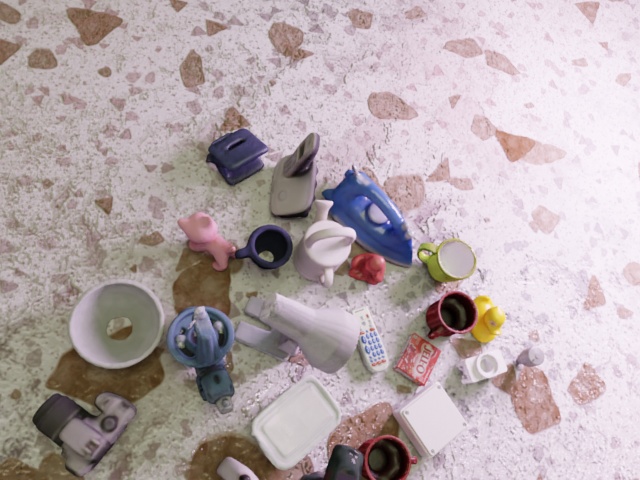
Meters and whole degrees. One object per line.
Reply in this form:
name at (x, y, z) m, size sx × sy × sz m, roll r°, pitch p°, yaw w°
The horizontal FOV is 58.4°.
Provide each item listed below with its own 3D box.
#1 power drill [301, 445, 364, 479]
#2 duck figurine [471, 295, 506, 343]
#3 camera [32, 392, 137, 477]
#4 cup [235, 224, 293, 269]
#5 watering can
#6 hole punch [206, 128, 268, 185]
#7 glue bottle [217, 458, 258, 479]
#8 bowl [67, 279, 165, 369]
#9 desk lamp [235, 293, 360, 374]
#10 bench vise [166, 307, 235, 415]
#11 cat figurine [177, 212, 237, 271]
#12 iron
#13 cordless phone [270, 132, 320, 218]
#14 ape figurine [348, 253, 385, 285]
power drill at (0.007, 0.474, 0.993) m, size 0.075 × 0.208 × 0.230 m, roll 22°, pitch 67°, yaw -6°
duck figurine at (0.375, 0.169, 1.262) m, size 0.078 × 0.086 × 0.104 m, roll 2°, pitch 71°, yaw -14°
camera at (-0.414, 0.316, 0.995) m, size 0.137 × 0.100 × 0.143 m, roll 37°, pitch 67°, yaw 0°
cup at (-0.120, 0.028, 1.175) m, size 0.118 × 0.095 × 0.091 m, roll -15°, pitch 76°, yaw -19°
watering can at (0.008, 0.004, 1.163) m, size 0.101 × 0.194 × 0.173 m, roll -22°, pitch 78°, yaw -20°
hole punch at (-0.180, -0.189, 1.235) m, size 0.109 × 0.091 × 0.101 m, roll -35°, pitch 83°, yaw -22°
glue bottle at (-0.136, 0.414, 0.995) m, size 0.078 × 0.173 × 0.037 m, roll 35°, pitch 67°, yaw -1°
bowl at (-0.376, 0.161, 1.072) m, size 0.168 × 0.074 × 0.167 m, roll 5°, pitch 70°, yaw -13°
desk lamp at (-0.048, 0.170, 1.080) m, size 0.203 × 0.213 × 0.118 m, roll 24°, pitch 67°, yaw -6°
bench vise at (-0.191, 0.199, 1.029) m, size 0.122 × 0.219 × 0.207 m, roll -38°, pitch 84°, yaw -23°
cat figurine at (-0.221, -0.007, 1.147) m, size 0.128 × 0.117 × 0.067 m, roll 36°, pitch 67°, yaw 0°
iron at (0.131, -0.053, 1.244) m, size 0.258 × 0.141 × 0.119 m, roll 45°, pitch 67°, yaw 3°
cordless phone at (-0.043, -0.134, 1.202) m, size 0.094 × 0.185 × 0.147 m, roll 6°, pitch 70°, yaw -12°
ape figurine at (0.111, 0.057, 1.227) m, size 0.076 × 0.092 × 0.078 m, roll -30°, pitch 81°, yaw -22°
